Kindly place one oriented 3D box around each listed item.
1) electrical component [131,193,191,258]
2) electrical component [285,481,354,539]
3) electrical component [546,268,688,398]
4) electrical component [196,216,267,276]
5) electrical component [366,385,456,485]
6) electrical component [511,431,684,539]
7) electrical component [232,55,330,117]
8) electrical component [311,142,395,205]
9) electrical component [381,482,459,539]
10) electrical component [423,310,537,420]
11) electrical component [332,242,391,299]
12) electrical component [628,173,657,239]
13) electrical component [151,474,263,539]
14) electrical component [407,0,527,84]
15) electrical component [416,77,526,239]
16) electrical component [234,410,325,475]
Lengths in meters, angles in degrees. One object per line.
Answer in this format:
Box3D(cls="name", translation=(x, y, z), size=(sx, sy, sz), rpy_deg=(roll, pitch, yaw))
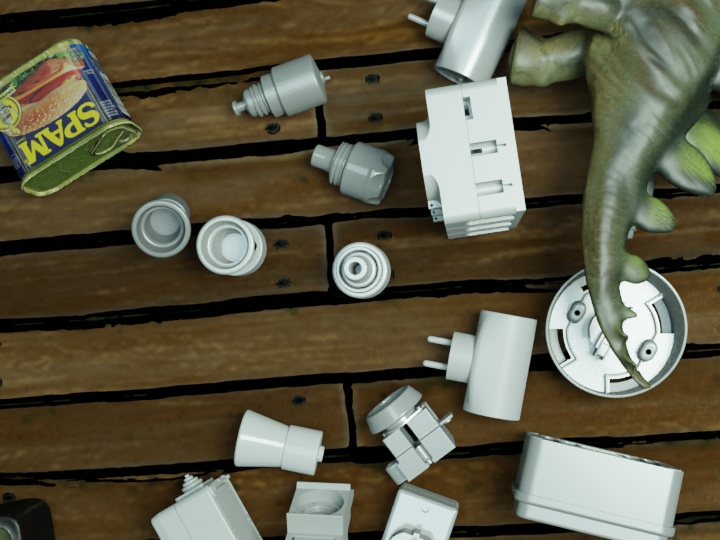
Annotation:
Box3D(cls="electrical component", translation=(-0.151, -0.038, 0.835), size=(0.044, 0.065, 0.044), rpy_deg=(-1, 103, -4))
Box3D(cls="electrical component", translation=(-0.030, 0.199, 0.811), size=(0.042, 0.081, 0.063), rpy_deg=(2, 110, 7))
Box3D(cls="electrical component", translation=(0.186, 0.044, 0.794), size=(0.099, 0.064, 0.099), rpy_deg=(0, 88, 7))
Box3D(cls="electrical component", translation=(-0.098, -0.018, 0.834), size=(0.045, 0.055, 0.045), rpy_deg=(0, 88, 6))
Box3D(cls="electrical component", translation=(0.038, 0.122, 0.818), size=(0.066, 0.048, 0.055), rpy_deg=(-38, 92, 4))
Box3D(cls="electrical component", translation=(0.170, 0.160, 0.784), size=(0.113, 0.078, 0.057), rpy_deg=(12, 86, 7))
Box3D(cls="electrical component", translation=(-0.062, -0.139, 0.842), size=(0.078, 0.040, 0.040), rpy_deg=(-19, 86, 6))
Box3D(cls="electrical component", translation=(-0.007, -0.079, 0.832), size=(0.062, 0.043, 0.043), rpy_deg=(20, 90, 8))
Box3D(cls="electrical component", translation=(0.038, 0.210, 0.799), size=(0.047, 0.076, 0.083), rpy_deg=(19, 90, 7))
Box3D(cls="electrical component", translation=(0.088, 0.068, 0.815), size=(0.079, 0.043, 0.077), rpy_deg=(10, 89, 7))
Box3D(cls="electrical component", translation=(0.000, 0.000, 0.818), size=(0.043, 0.062, 0.043), rpy_deg=(0, 88, 7))
Box3D(cls="electrical component", translation=(0.199, -0.053, 0.808), size=(0.040, 0.040, 0.078), rpy_deg=(10, 89, 7))
Box3D(cls="electrical component", translation=(-0.118, 0.204, 0.824), size=(0.061, 0.062, 0.096), rpy_deg=(-31, 85, 5))
Box3D(cls="electrical component", translation=(0.076, -0.188, 0.826), size=(0.079, 0.043, 0.077), rpy_deg=(25, 91, 7))
Box3D(cls="electrical component", translation=(0.077, -0.074, 0.768), size=(0.062, 0.150, 0.089), rpy_deg=(-8, 87, 5))
Box3D(cls="electrical component", translation=(-0.061, 0.136, 0.831), size=(0.065, 0.044, 0.044), rpy_deg=(11, 89, 2))
